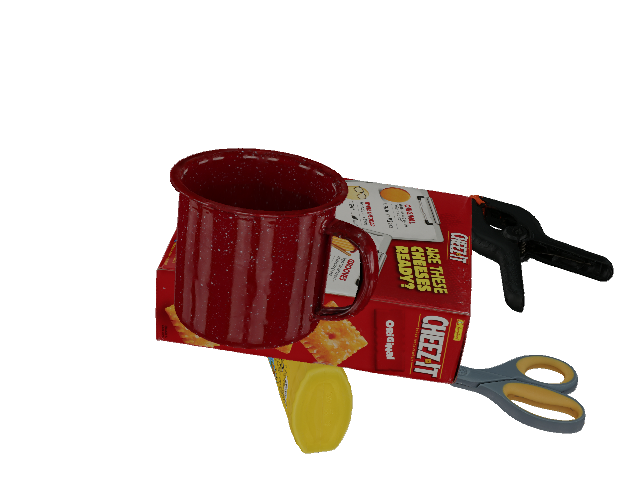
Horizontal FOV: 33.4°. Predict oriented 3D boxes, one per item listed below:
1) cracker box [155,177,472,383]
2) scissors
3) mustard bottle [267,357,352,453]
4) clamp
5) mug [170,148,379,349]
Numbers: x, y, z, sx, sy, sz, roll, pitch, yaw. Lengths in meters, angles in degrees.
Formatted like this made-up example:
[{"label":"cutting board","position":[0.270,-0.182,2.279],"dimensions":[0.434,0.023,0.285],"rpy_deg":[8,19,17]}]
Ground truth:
[{"label":"cracker box","position":[0.001,0.019,0.791],"dimensions":[0.213,0.072,0.164],"rpy_deg":[9,33,3]},{"label":"scissors","position":[0.134,0.109,0.917],"dimensions":[0.202,0.016,0.096],"rpy_deg":[21,34,21]},{"label":"mustard bottle","position":[-0.021,0.112,1.029],"dimensions":[0.058,0.096,0.192],"rpy_deg":[-6,28,-13]},{"label":"clamp","position":[0.211,0.005,1.080],"dimensions":[0.120,0.039,0.171],"rpy_deg":[-7,39,-18]},{"label":"mug","position":[-0.024,0.007,0.564],"dimensions":[0.117,0.081,0.093],"rpy_deg":[15,25,18]}]
